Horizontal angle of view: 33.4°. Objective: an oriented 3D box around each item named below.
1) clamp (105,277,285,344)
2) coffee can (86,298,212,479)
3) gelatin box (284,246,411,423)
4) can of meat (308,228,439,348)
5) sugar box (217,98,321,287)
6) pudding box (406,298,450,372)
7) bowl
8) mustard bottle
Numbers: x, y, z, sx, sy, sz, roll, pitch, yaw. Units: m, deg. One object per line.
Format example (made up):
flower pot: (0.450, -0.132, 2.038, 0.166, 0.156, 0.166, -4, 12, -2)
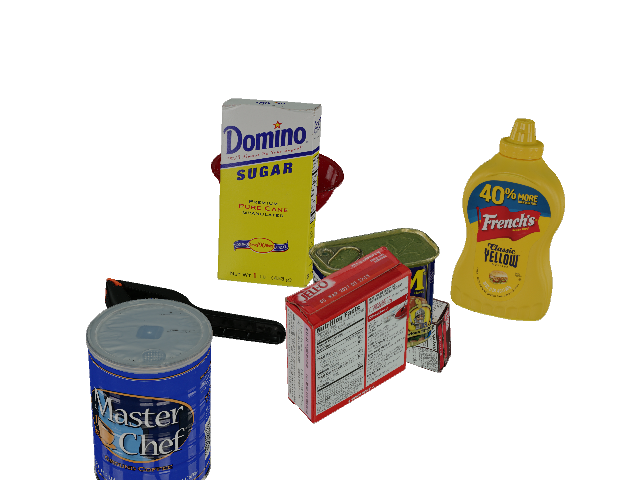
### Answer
clamp: (-0.165, 0.089, 1.146, 0.210, 0.036, 0.164, 19, 20, 27)
coffee can: (-0.143, 0.135, 0.904, 0.103, 0.140, 0.103, 3, 28, -2)
gelatin box: (0.016, 0.056, 0.629, 0.073, 0.089, 0.030, -27, 48, -26)
can of meat: (0.043, 0.045, 0.867, 0.102, 0.084, 0.057, -10, 29, -17)
sugar box: (-0.050, -0.047, 1.039, 0.093, 0.176, 0.048, 4, 17, 9)
pudding box: (0.092, 0.096, 1.222, 0.114, 0.090, 0.039, 16, 49, 23)
bowl: (-0.054, -0.063, 1.297, 0.162, 0.055, 0.162, 5, 26, -3)
mustard bottle: (0.184, -0.022, 1.027, 0.096, 0.192, 0.058, 12, 20, 20)
